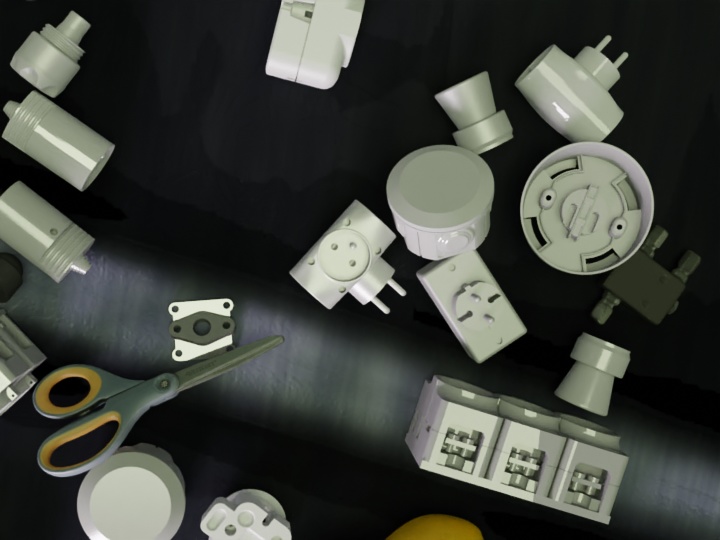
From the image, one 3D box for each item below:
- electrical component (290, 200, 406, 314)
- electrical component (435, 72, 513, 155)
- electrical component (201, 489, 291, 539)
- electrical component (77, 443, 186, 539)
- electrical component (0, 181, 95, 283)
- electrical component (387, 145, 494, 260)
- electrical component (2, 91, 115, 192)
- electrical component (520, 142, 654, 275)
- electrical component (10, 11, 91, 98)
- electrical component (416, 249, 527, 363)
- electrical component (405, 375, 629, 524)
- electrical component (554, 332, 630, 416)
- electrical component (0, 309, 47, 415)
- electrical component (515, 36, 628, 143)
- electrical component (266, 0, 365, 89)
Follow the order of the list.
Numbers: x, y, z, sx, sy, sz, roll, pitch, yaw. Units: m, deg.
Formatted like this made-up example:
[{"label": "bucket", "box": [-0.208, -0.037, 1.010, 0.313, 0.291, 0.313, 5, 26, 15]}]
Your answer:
[{"label": "electrical component", "box": [0.000, 0.000, 0.835, 0.079, 0.044, 0.077, 42, 90, -7]}, {"label": "electrical component", "box": [0.089, -0.120, 0.834, 0.045, 0.045, 0.055, -26, 96, -3]}, {"label": "electrical component", "box": [-0.086, 0.204, 0.837, 0.078, 0.057, 0.058, 38, 90, -7]}, {"label": "electrical component", "box": [-0.174, 0.175, 0.830, 0.080, 0.051, 0.080, 0, 94, -5]}, {"label": "electrical component", "box": [-0.238, -0.025, 0.813, 0.081, 0.043, 0.043, 39, 90, -7]}, {"label": "electrical component", "box": [0.062, -0.051, 0.818, 0.080, 0.051, 0.080, -4, 55, 5]}, {"label": "electrical component", "box": [-0.231, -0.100, 0.808, 0.081, 0.043, 0.043, 35, 91, -7]}, {"label": "electrical component", "box": [0.173, -0.045, 0.834, 0.099, 0.064, 0.099, 0, 86, 4]}, {"label": "electrical component", "box": [-0.227, -0.164, 0.804, 0.043, 0.043, 0.062, 38, 89, -7]}, {"label": "electrical component", "box": [0.089, 0.026, 0.829, 0.047, 0.076, 0.083, -33, 96, -2]}, {"label": "electrical component", "box": [0.120, 0.134, 0.833, 0.150, 0.089, 0.061, 18, 93, -6]}, {"label": "electrical component", "box": [0.186, 0.083, 0.858, 0.045, 0.045, 0.055, 22, 92, -6]}, {"label": "electrical component", "box": [-0.323, 0.118, 0.785, 0.186, 0.105, 0.060, -42, 95, 0]}, {"label": "electrical component", "box": [0.175, -0.147, 0.840, 0.077, 0.043, 0.079, 43, 90, -7]}, {"label": "electrical component", "box": [-0.031, -0.188, 0.814, 0.059, 0.054, 0.095, 14, 93, -6]}]
